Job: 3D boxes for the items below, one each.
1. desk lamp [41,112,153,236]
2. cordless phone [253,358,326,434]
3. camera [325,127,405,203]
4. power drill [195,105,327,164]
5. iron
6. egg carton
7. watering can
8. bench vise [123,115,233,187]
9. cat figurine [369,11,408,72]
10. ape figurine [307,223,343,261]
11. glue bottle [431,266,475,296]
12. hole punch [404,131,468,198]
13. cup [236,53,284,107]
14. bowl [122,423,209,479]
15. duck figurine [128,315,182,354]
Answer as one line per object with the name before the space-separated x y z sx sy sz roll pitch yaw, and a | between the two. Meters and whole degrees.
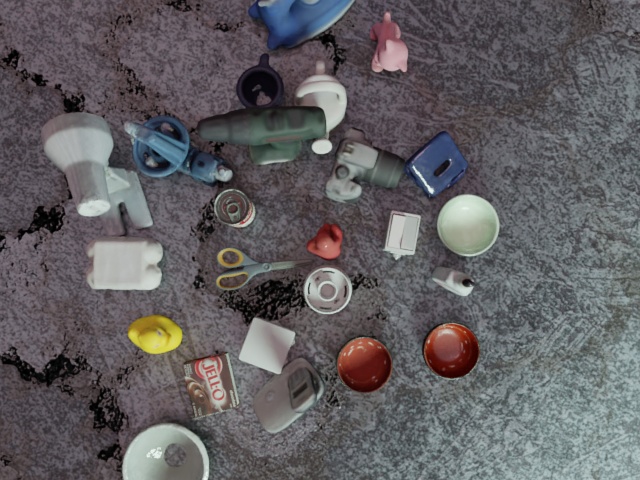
desk lamp | -0.414 -0.116 1.074 0.118 0.213 0.203 -20 88 -1
cordless phone | -0.060 0.303 1.074 0.147 0.185 0.094 -44 88 -2
camera | 0.092 -0.138 1.133 0.137 0.101 0.143 19 88 1
power drill | -0.102 -0.199 1.081 0.229 0.208 0.076 -8 88 0
iron | -0.015 -0.491 1.126 0.258 0.141 0.119 -31 88 -1
egg carton | -0.389 0.046 1.140 0.150 0.069 0.107 0 88 0
watering can | 0.004 -0.255 1.091 0.101 0.194 0.173 -23 88 -1
bench vise | -0.267 -0.176 1.073 0.207 0.219 0.121 6 88 0
cat figurine | 0.138 -0.386 1.134 0.067 0.117 0.128 -5 88 0
ape figurine | 0.010 0.004 1.132 0.078 0.092 0.076 -16 88 -1
glue bottle | 0.264 0.079 1.090 0.078 0.173 0.037 27 88 1
hole punch | 0.235 -0.149 1.139 0.109 0.091 0.101 -43 88 -2
cup | -0.114 -0.303 1.141 0.091 0.095 0.118 7 88 0
bowl | -0.294 0.436 1.123 0.167 0.074 0.167 0 88 0
duck figurine | -0.331 0.189 1.126 0.104 0.086 0.077 11 88 0
